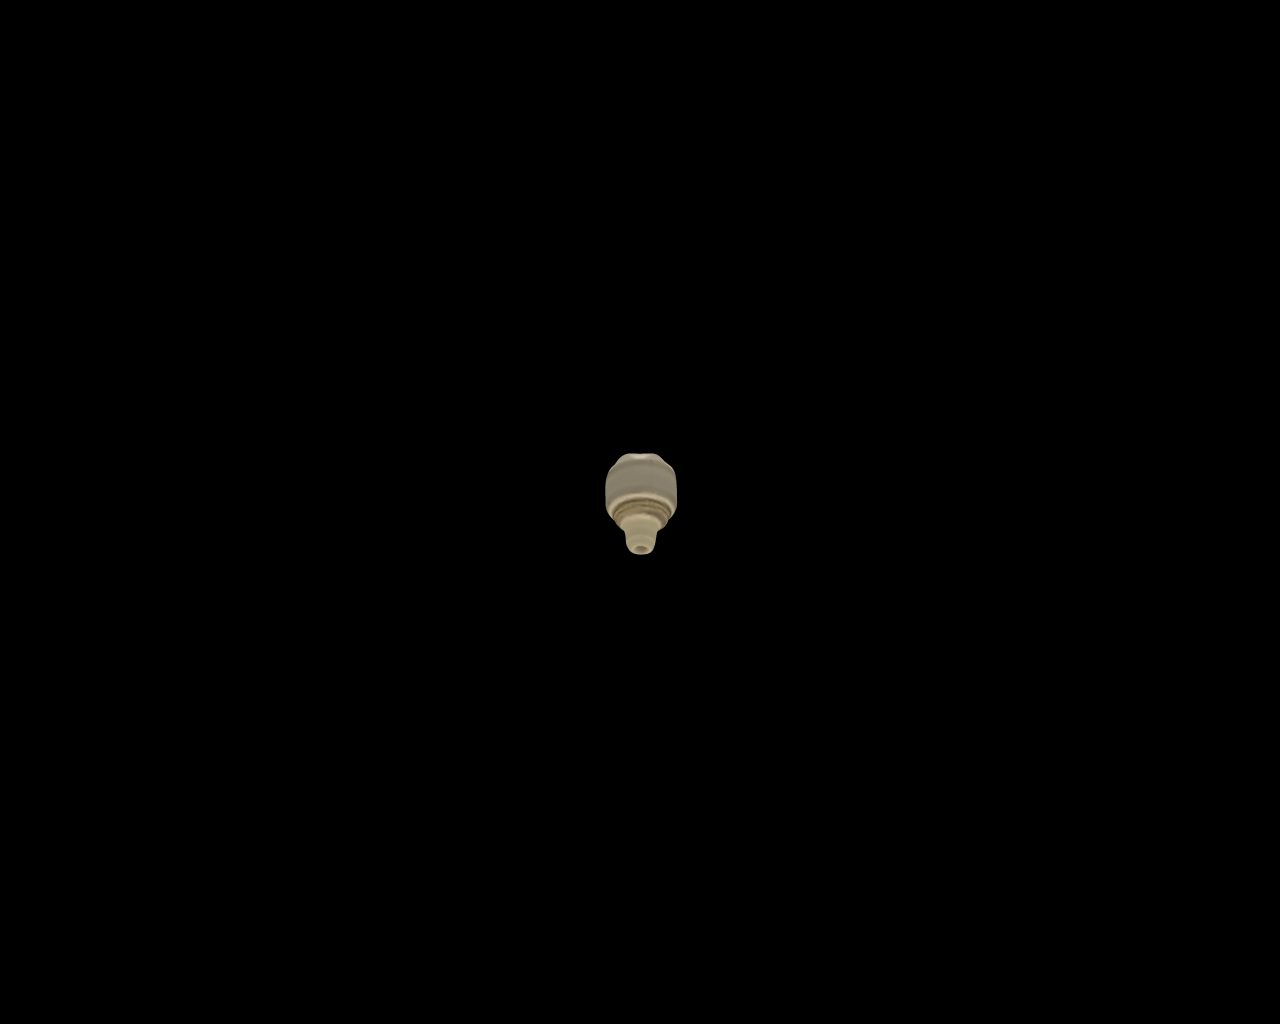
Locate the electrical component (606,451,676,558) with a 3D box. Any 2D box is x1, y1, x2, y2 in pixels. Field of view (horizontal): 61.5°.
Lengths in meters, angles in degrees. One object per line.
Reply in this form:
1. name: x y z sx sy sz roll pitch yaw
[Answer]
1. electrical component: 0.001 -0.003 0.650 0.043 0.062 0.043 0 -33 0
